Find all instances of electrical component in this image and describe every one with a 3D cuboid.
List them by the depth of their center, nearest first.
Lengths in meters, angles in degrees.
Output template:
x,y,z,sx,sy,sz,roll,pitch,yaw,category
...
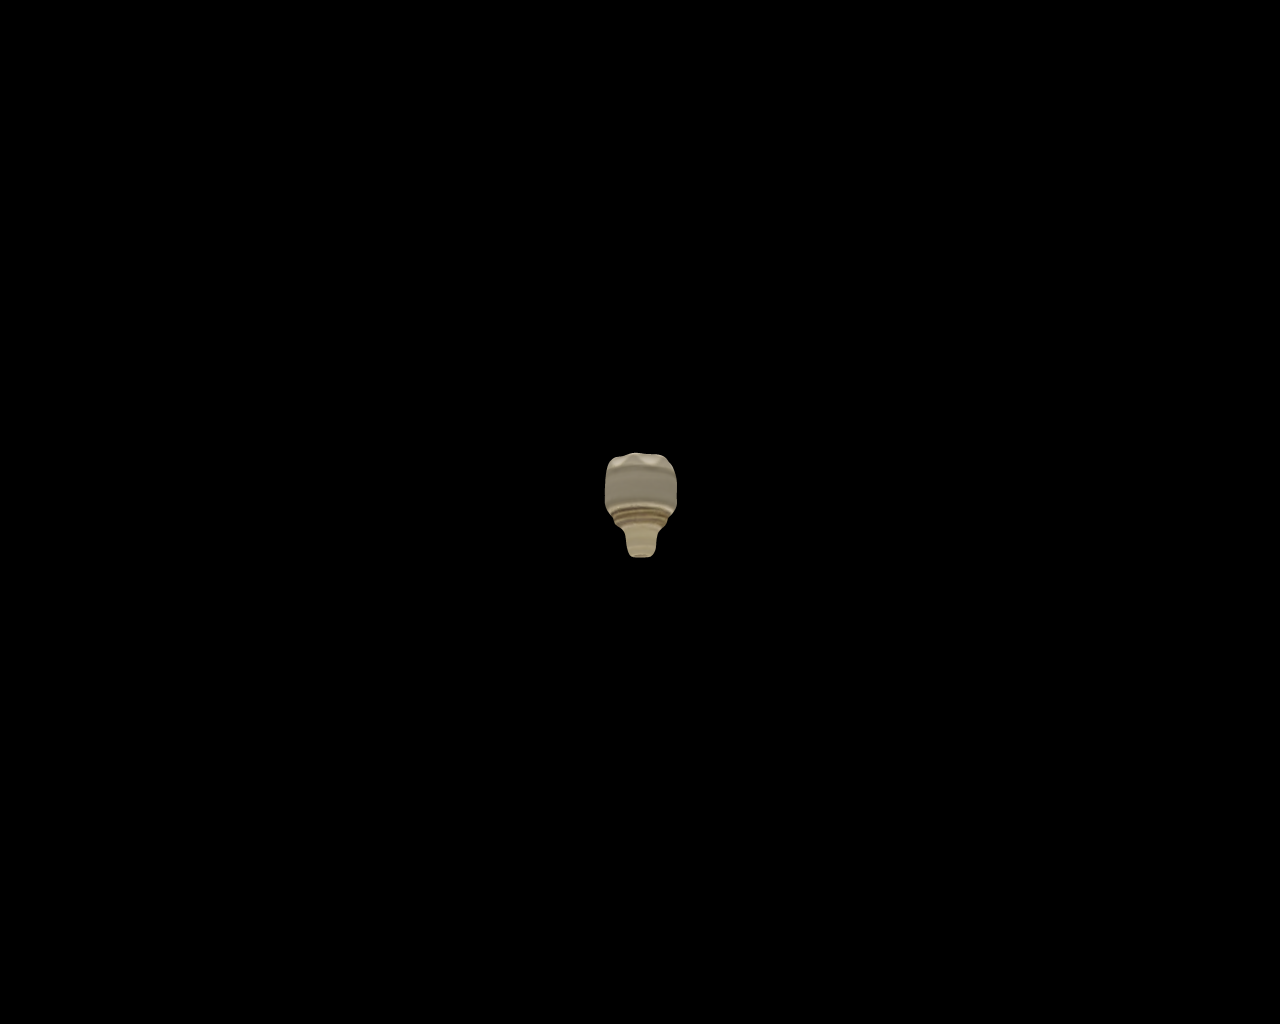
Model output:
x,y,z,sx,sy,sz,roll,pitch,yaw,category
0.001,-0.003,0.650,0.043,0.062,0.043,0,-13,0,electrical component
